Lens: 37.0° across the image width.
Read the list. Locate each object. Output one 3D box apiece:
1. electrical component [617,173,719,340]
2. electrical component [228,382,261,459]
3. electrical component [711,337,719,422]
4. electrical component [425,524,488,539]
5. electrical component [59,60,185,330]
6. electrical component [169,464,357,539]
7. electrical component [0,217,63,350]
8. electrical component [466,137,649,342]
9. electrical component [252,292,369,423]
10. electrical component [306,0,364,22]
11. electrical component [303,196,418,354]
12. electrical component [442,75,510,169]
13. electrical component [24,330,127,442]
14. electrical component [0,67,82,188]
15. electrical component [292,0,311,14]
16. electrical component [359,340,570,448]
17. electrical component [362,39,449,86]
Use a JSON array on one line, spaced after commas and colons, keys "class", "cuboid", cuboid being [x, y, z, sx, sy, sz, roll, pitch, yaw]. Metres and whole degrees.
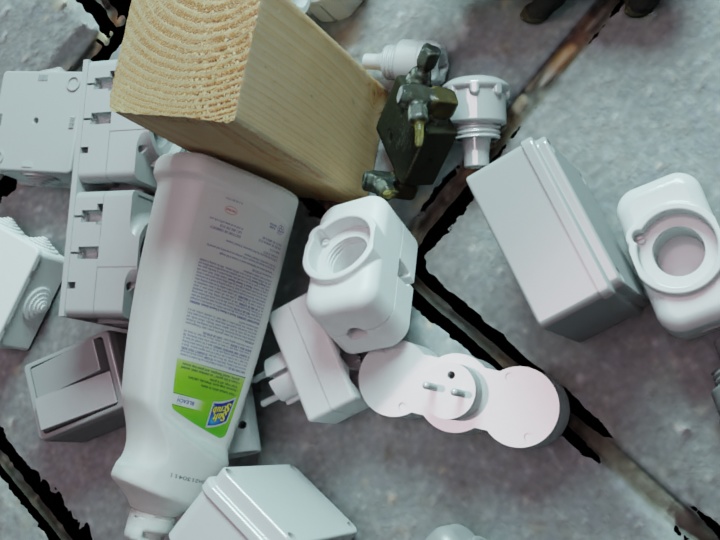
[{"class": "electrical component", "cuboid": [0.201, -0.009, 0.672, 0.054, 0.059, 0.095, -23, 73, 17]}, {"class": "electrical component", "cuboid": [-0.116, 0.100, 0.782, 0.079, 0.044, 0.077, -11, 76, 7]}, {"class": "electrical component", "cuboid": [0.234, 0.069, 0.653, 0.048, 0.048, 0.062, -22, 67, 17]}, {"class": "electrical component", "cuboid": [0.074, 0.211, 0.686, 0.095, 0.054, 0.059, 45, 98, 22]}, {"class": "electrical component", "cuboid": [-0.157, -0.051, 0.796, 0.060, 0.105, 0.186, 0, 80, 22]}, {"class": "electrical component", "cuboid": [-0.061, 0.174, 0.714, 0.078, 0.113, 0.057, 41, 98, 23]}, {"class": "electrical component", "cuboid": [-0.294, 0.009, 0.871, 0.100, 0.048, 0.099, 26, 91, 23]}, {"class": "electrical component", "cuboid": [0.126, -0.016, 0.676, 0.056, 0.109, 0.108, -30, 71, 17]}, {"class": "electrical component", "cuboid": [-0.042, 0.071, 0.761, 0.076, 0.047, 0.083, -28, 72, 15]}, {"class": "electrical component", "cuboid": [-0.028, -0.230, 0.807, 0.080, 0.051, 0.080, -4, 79, 21]}, {"class": "electrical component", "cuboid": [0.000, 0.000, 0.729, 0.054, 0.059, 0.095, -14, 48, 27]}, {"class": "electrical component", "cuboid": [0.080, -0.102, 0.746, 0.048, 0.048, 0.062, -2, 88, 21]}, {"class": "electrical component", "cuboid": [-0.209, 0.091, 0.816, 0.096, 0.061, 0.061, -23, 73, 16]}, {"class": "electrical component", "cuboid": [-0.250, -0.115, 0.876, 0.100, 0.048, 0.099, 5, 82, 22]}, {"class": "electrical component", "cuboid": [-0.078, -0.243, 0.771, 0.074, 0.052, 0.138, -4, 79, 21]}, {"class": "electrical component", "cuboid": [0.063, 0.080, 0.703, 0.138, 0.074, 0.052, 11, 85, 23]}, {"class": "electrical component", "cuboid": [0.031, -0.150, 0.778, 0.061, 0.035, 0.035, 7, 83, 25]}]
